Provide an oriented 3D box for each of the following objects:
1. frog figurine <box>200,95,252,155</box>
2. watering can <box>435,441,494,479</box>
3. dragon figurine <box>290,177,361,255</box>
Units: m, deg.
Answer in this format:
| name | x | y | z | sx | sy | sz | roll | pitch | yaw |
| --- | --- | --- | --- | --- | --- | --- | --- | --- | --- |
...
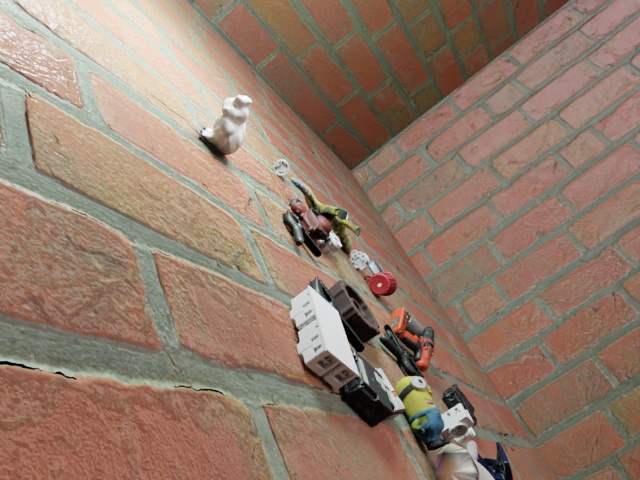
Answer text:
| name | x | y | z | sx | sy | sz | roll | pitch | yaw |
| --- | --- | --- | --- | --- | --- | --- | --- | --- | --- |
| frog figurine | -0.230 | -0.306 | 1.368 | 0.123 | 0.158 | 0.138 | 54 | 11 | 1 |
| watering can | 0.348 | 0.554 | 1.186 | 0.222 | 0.103 | 0.354 | 48 | 14 | -18 |
| dragon figurine | 0.006 | -0.093 | 1.855 | 0.405 | 0.122 | 0.245 | 50 | -5 | -20 |
